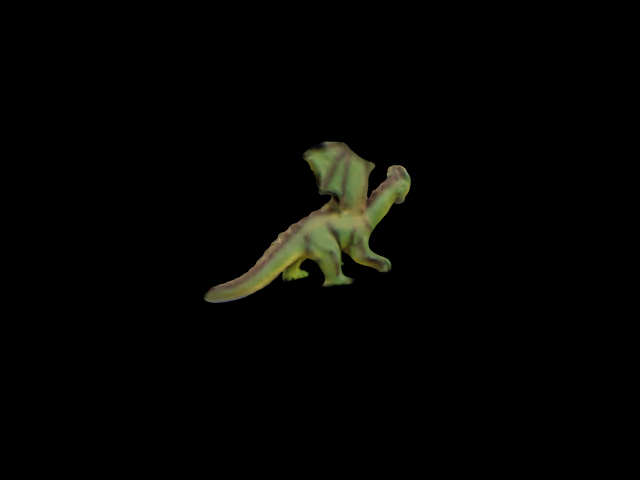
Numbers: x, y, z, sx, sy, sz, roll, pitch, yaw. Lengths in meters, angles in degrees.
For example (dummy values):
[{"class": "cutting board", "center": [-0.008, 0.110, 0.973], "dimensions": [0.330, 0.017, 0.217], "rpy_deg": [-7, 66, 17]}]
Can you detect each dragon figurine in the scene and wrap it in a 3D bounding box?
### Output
[{"class": "dragon figurine", "center": [0.003, -0.043, 0.850], "dimensions": [0.413, 0.239, 0.123], "rpy_deg": [-12, 20, -33]}]
